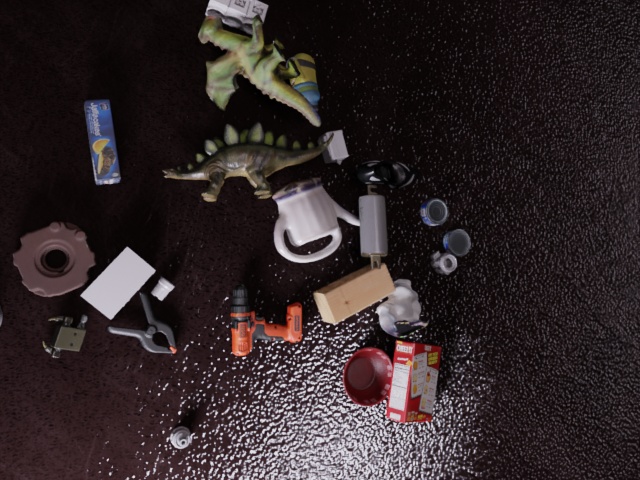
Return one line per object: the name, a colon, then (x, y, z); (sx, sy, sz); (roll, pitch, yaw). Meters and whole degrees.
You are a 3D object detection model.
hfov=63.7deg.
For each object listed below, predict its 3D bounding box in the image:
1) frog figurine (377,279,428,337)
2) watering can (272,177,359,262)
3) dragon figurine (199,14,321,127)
frog figurine: (0.230, 0.197, 1.508); (0.137, 0.120, 0.163); (-4, 50, -14)
watering can: (0.004, -0.073, 1.442); (0.351, 0.103, 0.224); (-24, 94, -35)
dragon figurine: (-0.190, -0.439, 1.391); (0.241, 0.123, 0.410); (-28, 92, 12)
